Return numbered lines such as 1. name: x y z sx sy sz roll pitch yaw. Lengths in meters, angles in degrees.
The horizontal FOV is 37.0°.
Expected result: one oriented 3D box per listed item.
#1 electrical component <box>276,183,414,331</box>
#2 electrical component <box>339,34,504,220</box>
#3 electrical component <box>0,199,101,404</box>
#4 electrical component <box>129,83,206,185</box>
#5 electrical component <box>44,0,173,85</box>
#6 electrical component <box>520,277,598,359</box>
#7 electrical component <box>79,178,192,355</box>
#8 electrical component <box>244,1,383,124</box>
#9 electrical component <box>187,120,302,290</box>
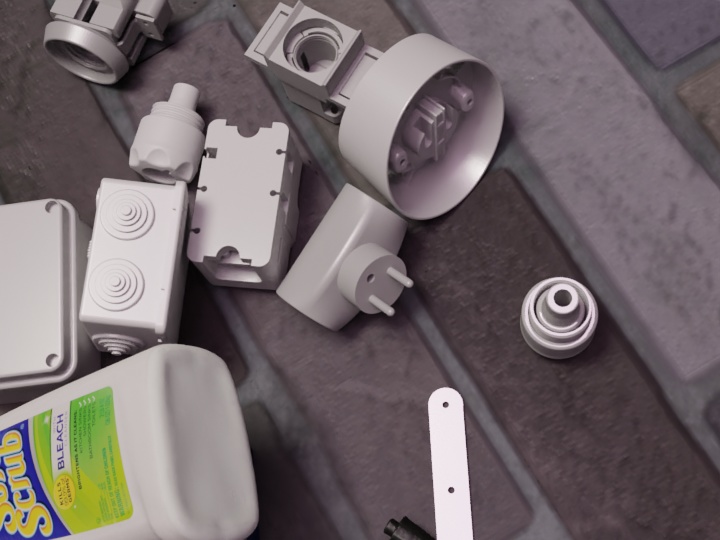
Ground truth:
1. electrical component: 0.000 0.000 0.620 0.079 0.043 0.077 35 92 44
2. electrical component: 0.037 -0.086 0.634 0.064 0.099 0.099 39 81 23
3. electrical component: -0.203 0.019 0.649 0.078 0.057 0.113 -7 72 5
4. electrical component: -0.118 -0.087 0.680 0.043 0.043 0.062 11 73 11
5. electrical component: -0.170 -0.159 0.703 0.078 0.058 0.057 18 73 12
6. electrical component: 0.112 0.024 0.605 0.043 0.062 0.043 -2 72 7
7. electrical component: -0.129 0.001 0.625 0.048 0.099 0.099 6 73 -4
8. electrical component: -0.025 -0.126 0.670 0.081 0.063 0.042 30 78 15
9. electrical component: -0.067 -0.037 0.651 0.050 0.055 0.089 4 73 9
